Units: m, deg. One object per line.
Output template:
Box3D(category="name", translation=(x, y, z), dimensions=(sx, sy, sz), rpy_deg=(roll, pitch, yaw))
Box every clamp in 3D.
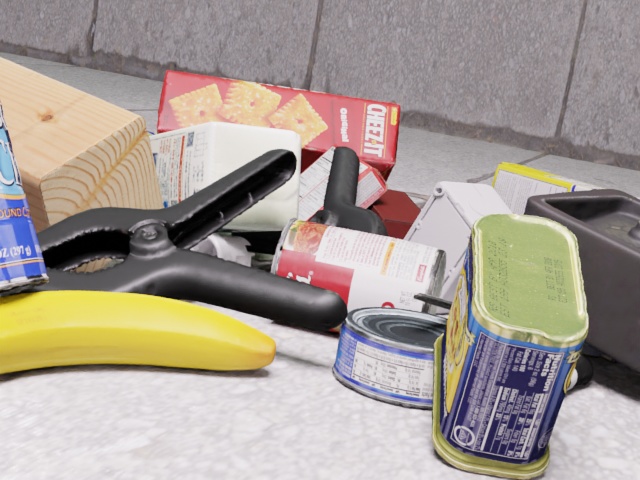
Box3D(category="clamp", translation=(-0.091, 0.014, 0.630), dimensions=(0.209, 0.036, 0.165), rpy_deg=(-14, 39, -13))
Box3D(category="clamp", translation=(-0.005, 0.001, 0.803), dimensions=(0.039, 0.120, 0.171), rpy_deg=(47, 12, -31))

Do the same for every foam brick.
Box3D(category="foam brick", translation=(0.056, -0.007, 0.904), dimensions=(0.051, 0.053, 0.078), rpy_deg=(9, 23, -22))

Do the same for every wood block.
Box3D(category="wood block", translation=(-0.217, -0.060, 0.741), dimensions=(0.206, 0.090, 0.090), rpy_deg=(24, 47, 32))

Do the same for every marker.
Box3D(category="marker", translation=(0.130, 0.084, 0.619), dimensions=(0.020, 0.020, 0.120), rpy_deg=(16, 12, 33))

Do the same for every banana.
Box3D(category="banana", translation=(-0.115, 0.052, 0.537), dimensions=(0.197, 0.037, 0.070), rpy_deg=(-2, 33, -41))

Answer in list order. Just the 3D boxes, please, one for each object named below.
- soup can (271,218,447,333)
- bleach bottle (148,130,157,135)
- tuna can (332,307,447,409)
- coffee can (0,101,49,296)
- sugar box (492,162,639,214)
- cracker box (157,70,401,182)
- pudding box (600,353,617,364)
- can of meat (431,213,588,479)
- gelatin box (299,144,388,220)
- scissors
Box3D(category="soup can", translation=(0.025, 0.028, 0.687), dimensions=(0.102, 0.068, 0.068), rpy_deg=(12, 11, 12))
Box3D(category="bleach bottle", translation=(-0.160, -0.085, 1.153), dimensions=(0.250, 0.068, 0.103), rpy_deg=(6, 13, -32))
Box3D(category="tuna can", translation=(0.052, 0.065, 0.606), dimensions=(0.086, 0.034, 0.086), rpy_deg=(9, 11, -2))
Box3D(category="coffee can", translation=(-0.203, -0.034, 0.533), dimensions=(0.103, 0.140, 0.103), rpy_deg=(-15, -1, 0))
Box3D(category="sugar box", translation=(0.232, -0.013, 1.024), dimensions=(0.048, 0.093, 0.176), rpy_deg=(2, 13, -34))
Box3D(category="cracker box", translation=(-0.046, -0.078, 1.010), dimensions=(0.213, 0.072, 0.164), rpy_deg=(9, -22, -5))
Box3D(category="pudding box", translation=(0.214, 0.055, 0.789), dimensions=(0.089, 0.039, 0.114), rpy_deg=(3, 12, -30))
Box3D(category="can of meat", translation=(0.090, 0.047, 0.510), dimensions=(0.057, 0.084, 0.102), rpy_deg=(10, 34, 1))
Box3D(category="gelatin box", translation=(0.004, -0.034, 0.894), dimensions=(0.030, 0.089, 0.073), rpy_deg=(53, -8, -31))
Box3D(category="scissors", translation=(0.102, 0.049, 0.686), dimensions=(0.201, 0.016, 0.096), rpy_deg=(18, -4, -37))
